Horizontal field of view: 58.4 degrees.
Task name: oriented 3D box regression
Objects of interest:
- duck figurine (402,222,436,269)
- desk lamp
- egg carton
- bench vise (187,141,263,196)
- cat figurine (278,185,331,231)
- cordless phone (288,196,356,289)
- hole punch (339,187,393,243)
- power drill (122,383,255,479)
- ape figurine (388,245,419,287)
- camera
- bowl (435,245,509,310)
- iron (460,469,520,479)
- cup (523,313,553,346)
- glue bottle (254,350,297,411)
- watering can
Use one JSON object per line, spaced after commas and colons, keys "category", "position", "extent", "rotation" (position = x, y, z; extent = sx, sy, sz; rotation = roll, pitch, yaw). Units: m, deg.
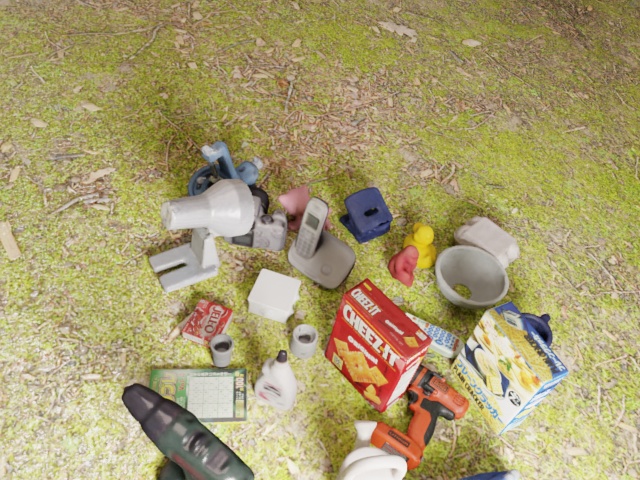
{"category": "duck figurine", "position": [0.240, 0.007, 1.335], "extent": [0.078, 0.086, 0.104], "rotation": [-5, 50, -15]}
{"category": "desk lamp", "position": [-0.243, -0.017, 1.175], "extent": [0.204, 0.213, 0.117], "rotation": [-22, 56, -27]}
{"category": "egg carton", "position": [0.398, 0.011, 1.374], "extent": [0.150, 0.069, 0.107], "rotation": [40, 54, 23]}
{"category": "bench vise", "position": [-0.220, -0.156, 1.298], "extent": [0.121, 0.220, 0.208], "rotation": [23, 49, 10]}
{"category": "cat figurine", "position": [-0.033, -0.073, 1.331], "extent": [0.127, 0.118, 0.067], "rotation": [20, 48, 7]}
{"category": "cordless phone", "position": [0.011, 0.004, 1.226], "extent": [0.147, 0.185, 0.094], "rotation": [31, 50, 16]}
{"category": "hole punch", "position": [0.116, -0.061, 1.368], "extent": [0.109, 0.091, 0.101], "rotation": [-24, 57, -28]}
{"category": "power drill", "position": [-0.205, 0.333, 0.878], "extent": [0.229, 0.208, 0.076], "rotation": [29, 50, 15]}
{"category": "ape figurine", "position": [0.195, 0.049, 1.285], "extent": [0.078, 0.092, 0.076], "rotation": [-33, 62, -33]}
{"category": "camera", "position": [-0.140, -0.060, 1.310], "extent": [0.143, 0.101, 0.137], "rotation": [10, 48, -2]}
{"category": "bowl", "position": [0.329, 0.096, 1.282], "extent": [0.167, 0.075, 0.167], "rotation": [6, 48, -6]}
{"category": "iron", "position": [0.251, 0.430, 0.926], "extent": [0.259, 0.141, 0.118], "rotation": [-24, 57, -28]}
{"category": "cup", "position": [0.428, 0.205, 1.191], "extent": [0.118, 0.095, 0.091], "rotation": [-31, 61, -32]}
{"category": "glue bottle", "position": [-0.074, 0.240, 1.009], "extent": [0.078, 0.173, 0.037], "rotation": [21, 48, 8]}
{"category": "watering can", "position": [0.074, 0.374, 0.906], "extent": [0.101, 0.194, 0.172], "rotation": [-14, 53, -22]}
